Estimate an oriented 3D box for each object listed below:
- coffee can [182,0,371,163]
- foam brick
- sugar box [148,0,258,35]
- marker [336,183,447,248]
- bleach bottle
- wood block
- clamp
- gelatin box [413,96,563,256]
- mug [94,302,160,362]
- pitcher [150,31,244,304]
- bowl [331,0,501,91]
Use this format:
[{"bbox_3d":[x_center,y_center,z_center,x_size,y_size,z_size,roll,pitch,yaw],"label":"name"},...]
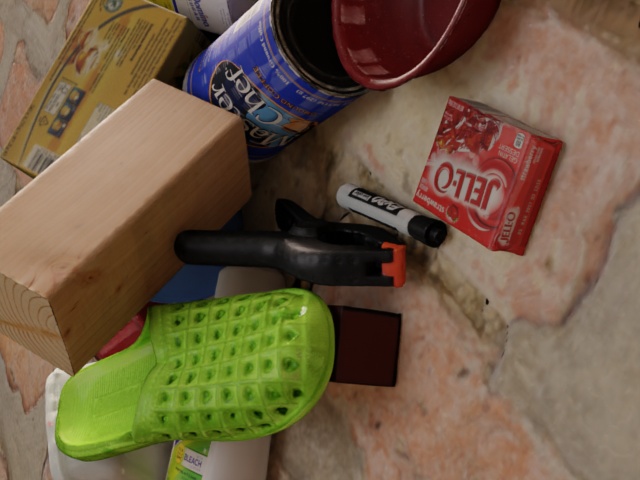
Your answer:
[{"bbox_3d":[-0.028,-0.130,0.813,0.141,0.102,0.103,-27,60,53],"label":"coffee can"},{"bbox_3d":[0.013,0.073,0.745,0.078,0.051,0.053,-5,78,58],"label":"foam brick"},{"bbox_3d":[-0.114,-0.229,0.922,0.176,0.093,0.048,23,143,30],"label":"sugar box"},{"bbox_3d":[0.049,-0.018,0.740,0.121,0.020,0.020,28,107,57],"label":"marker"},{"bbox_3d":[-0.073,0.120,0.865,0.103,0.068,0.251,2,82,60],"label":"bleach bottle"},{"bbox_3d":[-0.148,-0.014,0.778,0.091,0.205,0.090,26,144,23],"label":"wood block"},{"bbox_3d":[-0.005,0.001,0.764,0.172,0.120,0.039,11,118,30],"label":"clamp"},{"bbox_3d":[0.100,-0.041,0.652,0.089,0.030,0.073,41,117,54],"label":"gelatin box"},{"bbox_3d":[-0.158,0.083,0.987,0.082,0.093,0.117,-36,59,44],"label":"mug"},{"bbox_3d":[-0.127,-0.076,0.945,0.149,0.145,0.243,99,162,-66],"label":"pitcher"},{"bbox_3d":[0.073,-0.173,0.704,0.162,0.055,0.162,-21,65,55],"label":"bowl"}]
